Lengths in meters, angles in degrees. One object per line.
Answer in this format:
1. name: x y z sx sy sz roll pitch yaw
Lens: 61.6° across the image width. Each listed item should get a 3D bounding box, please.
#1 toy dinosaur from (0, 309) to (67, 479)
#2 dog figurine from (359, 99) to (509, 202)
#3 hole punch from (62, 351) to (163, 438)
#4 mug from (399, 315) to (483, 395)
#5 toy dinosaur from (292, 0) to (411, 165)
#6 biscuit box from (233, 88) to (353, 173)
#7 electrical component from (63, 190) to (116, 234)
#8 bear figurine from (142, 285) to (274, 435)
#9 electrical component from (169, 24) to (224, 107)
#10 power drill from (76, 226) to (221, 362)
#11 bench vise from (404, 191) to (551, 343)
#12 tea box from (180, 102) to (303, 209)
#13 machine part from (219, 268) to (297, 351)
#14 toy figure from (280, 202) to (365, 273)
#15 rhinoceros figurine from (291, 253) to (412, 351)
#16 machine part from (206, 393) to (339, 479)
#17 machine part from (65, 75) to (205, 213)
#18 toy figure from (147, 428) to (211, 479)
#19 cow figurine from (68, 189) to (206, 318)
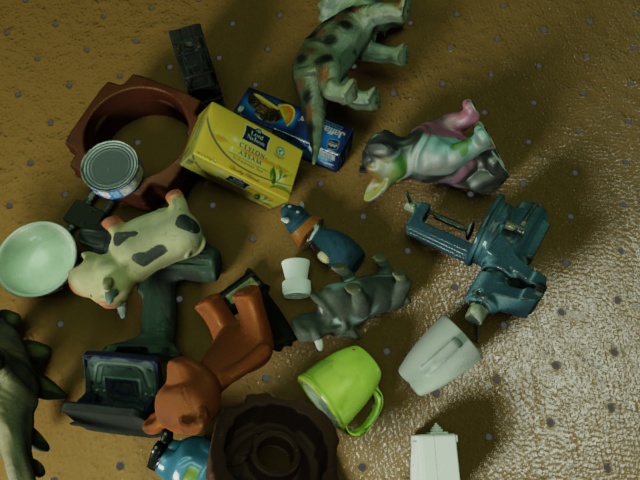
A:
1. toy dinosaur: -0.426 0.185 0.704 0.105 0.198 0.472 -30 61 0
2. dog figurine: 0.173 -0.122 0.873 0.219 0.191 0.108 -23 49 23
3. hole punch: -0.277 0.216 0.744 0.142 0.115 0.092 4 53 -2
4. mug: 0.166 0.172 0.762 0.107 0.109 0.081 -43 80 1
5. toy dinosaur: 0.028 -0.307 0.905 0.192 0.131 0.405 22 63 32
6. biscuit box: -0.045 -0.188 0.919 0.203 0.059 0.063 24 70 8
7. electrical component: -0.384 -0.036 0.886 0.063 0.021 0.094 26 71 9
8. bear figurine: -0.152 0.159 0.709 0.196 0.120 0.131 -31 102 -50
9. electrical component: -0.215 -0.303 0.935 0.058 0.114 0.134 -16 72 -8
10. power drill: -0.273 0.079 0.818 0.232 0.086 0.207 4 62 -1
11. bench vise: 0.225 0.011 0.809 0.241 0.128 0.223 28 76 20
12. tea box: -0.122 -0.130 0.852 0.169 0.068 0.098 23 69 -27
13. machine part: -0.091 0.112 0.820 0.084 0.039 0.139 -39 72 -21
14. toy figure: -0.002 -0.003 0.851 0.155 0.064 0.057 35 111 17
15. rhinoceros figurine: 0.046 0.092 0.794 0.190 0.111 0.073 -20 38 -22
16. machine part: -0.060 0.279 0.684 0.179 0.056 0.179 12 33 -8
17. machine part: -0.294 -0.159 0.898 0.202 0.087 0.201 23 72 7
18. toy figure: -0.142 0.321 0.716 0.180 0.089 0.082 23 41 6
19. cow figurine: -0.256 0.024 0.759 0.195 0.085 0.127 -26 64 -16
